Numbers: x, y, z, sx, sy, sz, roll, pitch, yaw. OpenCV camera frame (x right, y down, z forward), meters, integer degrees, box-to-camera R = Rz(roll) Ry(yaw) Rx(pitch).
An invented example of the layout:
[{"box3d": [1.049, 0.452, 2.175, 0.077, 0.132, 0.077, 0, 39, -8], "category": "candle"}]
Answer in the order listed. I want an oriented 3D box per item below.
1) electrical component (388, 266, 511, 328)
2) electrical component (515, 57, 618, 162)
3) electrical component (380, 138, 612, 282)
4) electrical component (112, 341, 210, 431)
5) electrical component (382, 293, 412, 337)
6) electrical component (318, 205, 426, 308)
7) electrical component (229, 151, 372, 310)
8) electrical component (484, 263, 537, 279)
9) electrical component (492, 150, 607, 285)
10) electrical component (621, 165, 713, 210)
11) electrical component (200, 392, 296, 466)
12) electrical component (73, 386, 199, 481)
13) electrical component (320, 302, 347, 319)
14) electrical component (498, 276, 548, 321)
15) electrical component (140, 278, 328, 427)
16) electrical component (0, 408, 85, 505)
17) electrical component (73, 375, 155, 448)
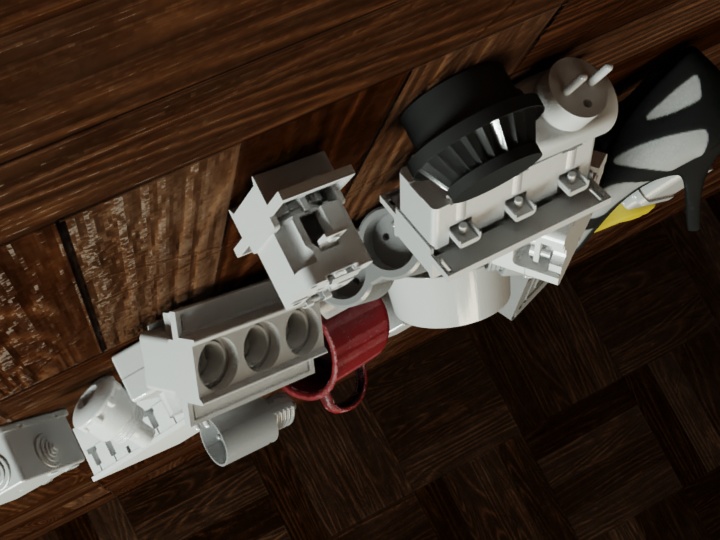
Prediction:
[{"box3d": [0.074, 0.009, 0.892, 0.108, 0.060, 0.108, -10, -156, 4], "category": "electrical component"}, {"box3d": [0.111, -0.092, 0.599, 0.077, 0.043, 0.079, -24, 171, -27], "category": "electrical component"}, {"box3d": [0.084, -0.053, 0.665, 0.121, 0.078, 0.063, -25, 143, -18], "category": "electrical component"}, {"box3d": [-0.134, 0.085, 0.807, 0.047, 0.075, 0.083, -29, 172, 12], "category": "electrical component"}, {"box3d": [0.009, 0.036, 1.012, 0.077, 0.065, 0.047, -32, 171, 28], "category": "electrical component"}, {"box3d": [0.036, -0.022, 0.767, 0.138, 0.052, 0.074, -31, 172, 25], "category": "electrical component"}, {"box3d": [-0.029, -0.017, 0.537, 0.042, 0.063, 0.081, -22, 171, -27], "category": "electrical component"}, {"box3d": [0.102, -0.017, 0.776, 0.062, 0.048, 0.048, -3, 169, -5], "category": "electrical component"}, {"box3d": [0.125, -0.043, 0.732, 0.089, 0.056, 0.050, -58, 158, -35], "category": "electrical component"}, {"box3d": [0.235, -0.096, 0.876, 0.057, 0.078, 0.113, -35, 170, 27], "category": "electrical component"}, {"box3d": [-0.089, 0.128, 0.902, 0.081, 0.043, 0.043, -22, 171, -33], "category": "electrical component"}, {"box3d": [-0.162, 0.114, 0.955, 0.186, 0.060, 0.105, -34, 170, 39], "category": "electrical component"}, {"box3d": [0.000, 0.000, 0.827, 0.081, 0.043, 0.043, -28, 172, 6], "category": "electrical component"}, {"box3d": [0.169, -0.013, 1.106, 0.113, 0.057, 0.078, -41, 157, -36], "category": "electrical component"}, {"box3d": [-0.088, 0.051, 0.753, 0.063, 0.078, 0.121, 5, -164, 40], "category": "electrical component"}, {"box3d": [-0.287, 0.160, 0.877, 0.100, 0.048, 0.100, -30, 172, 19], "category": "electrical component"}, {"box3d": [-0.190, 0.116, 0.843, 0.048, 0.062, 0.048, -38, -153, 23], "category": "electrical component"}]
